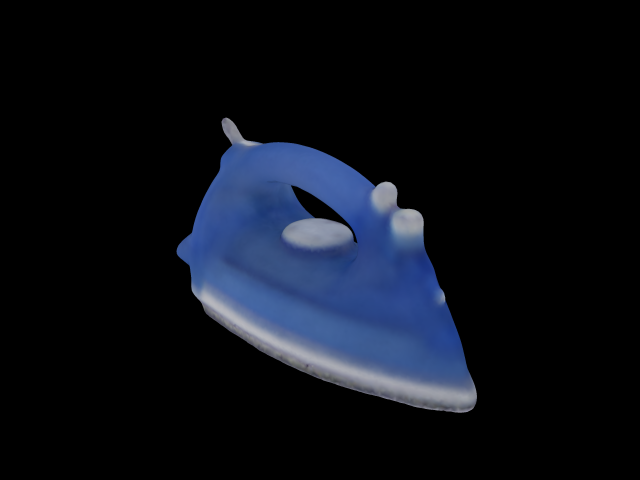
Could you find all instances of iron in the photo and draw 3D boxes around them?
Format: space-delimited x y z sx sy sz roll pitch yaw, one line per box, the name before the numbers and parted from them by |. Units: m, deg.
iron | 0.004 0.001 0.400 0.119 0.141 0.257 -21 31 -40
